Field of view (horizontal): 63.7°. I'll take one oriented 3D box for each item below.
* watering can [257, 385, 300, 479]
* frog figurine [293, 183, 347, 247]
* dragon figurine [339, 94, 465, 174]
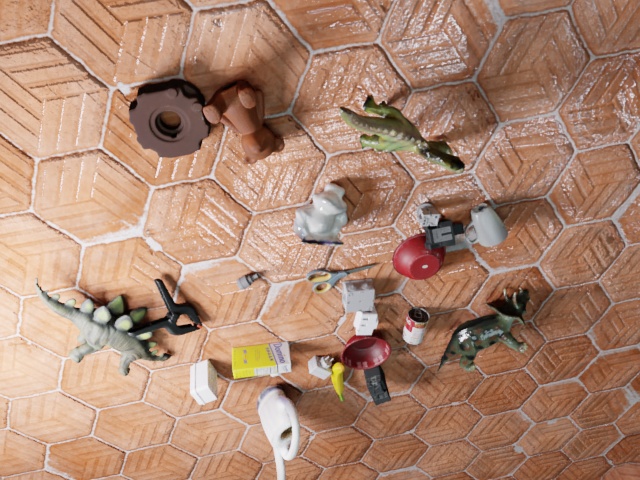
[{"bbox_3d":[-0.137,0.627,1.693,0.104,0.229,0.340,-6,128,-28],"label":"watering can"},{"bbox_3d":[0.004,-0.066,1.317,0.137,0.122,0.160,6,88,-4],"label":"frog figurine"},{"bbox_3d":[0.204,-0.213,1.113,0.244,0.413,0.121,26,108,18],"label":"dragon figurine"}]
